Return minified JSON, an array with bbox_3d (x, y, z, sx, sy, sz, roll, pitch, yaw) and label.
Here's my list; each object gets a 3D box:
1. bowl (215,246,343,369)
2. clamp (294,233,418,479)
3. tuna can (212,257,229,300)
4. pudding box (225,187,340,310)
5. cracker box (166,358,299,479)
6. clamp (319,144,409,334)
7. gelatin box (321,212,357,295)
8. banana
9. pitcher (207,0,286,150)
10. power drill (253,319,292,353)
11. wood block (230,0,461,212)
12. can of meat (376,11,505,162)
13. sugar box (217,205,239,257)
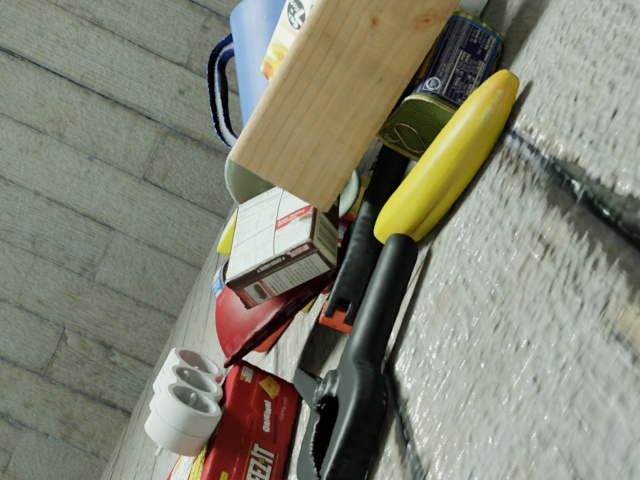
[{"bbox_3d":[-0.043,0.045,0.979,0.162,0.055,0.162,-41,-6,-6],"label":"bowl"},{"bbox_3d":[0.021,0.097,0.720,0.165,0.036,0.210,-60,12,26],"label":"clamp"},{"bbox_3d":[-0.093,0.059,1.363,0.034,0.086,0.086,-53,14,48],"label":"tuna can"},{"bbox_3d":[-0.030,-0.004,0.898,0.090,0.039,0.113,-27,30,22],"label":"pudding box"},{"bbox_3d":[-0.098,0.237,0.940,0.214,0.072,0.164,-59,11,32],"label":"cracker box"},{"bbox_3d":[0.040,-0.008,0.882,0.120,0.039,0.171,99,-173,-54],"label":"clamp"},{"bbox_3d":[-0.007,0.001,1.041,0.089,0.073,0.030,-60,9,33],"label":"gelatin box"},{"bbox_3d":[0.080,-0.044,0.763,0.198,0.037,0.069,-53,15,54],"label":"banana"},{"bbox_3d":[-0.039,-0.145,1.200,0.149,0.144,0.243,139,130,-63],"label":"pitcher"},{"bbox_3d":[-0.043,0.027,1.261,0.185,0.057,0.187,-54,12,47],"label":"power drill"},{"bbox_3d":[0.022,-0.138,0.820,0.206,0.090,0.090,-58,6,26],"label":"wood block"},{"bbox_3d":[0.094,-0.117,0.825,0.084,0.057,0.102,-66,8,-19],"label":"can of meat"},{"bbox_3d":[-0.064,-0.027,1.409,0.176,0.093,0.048,125,166,-52],"label":"sugar box"}]
